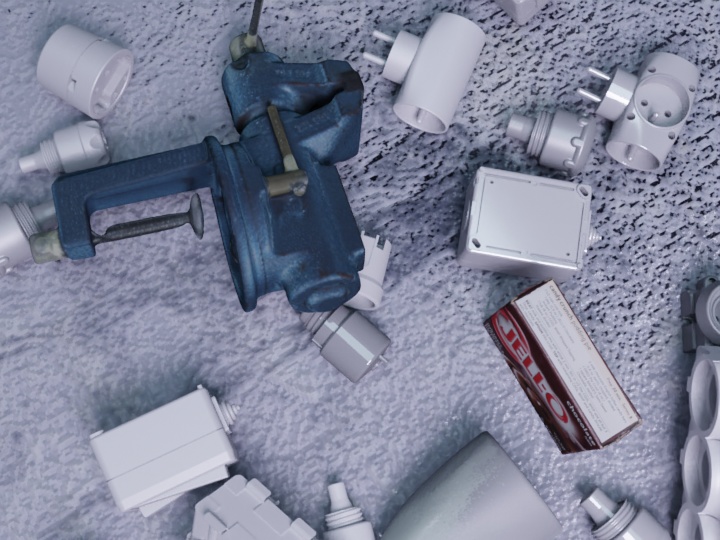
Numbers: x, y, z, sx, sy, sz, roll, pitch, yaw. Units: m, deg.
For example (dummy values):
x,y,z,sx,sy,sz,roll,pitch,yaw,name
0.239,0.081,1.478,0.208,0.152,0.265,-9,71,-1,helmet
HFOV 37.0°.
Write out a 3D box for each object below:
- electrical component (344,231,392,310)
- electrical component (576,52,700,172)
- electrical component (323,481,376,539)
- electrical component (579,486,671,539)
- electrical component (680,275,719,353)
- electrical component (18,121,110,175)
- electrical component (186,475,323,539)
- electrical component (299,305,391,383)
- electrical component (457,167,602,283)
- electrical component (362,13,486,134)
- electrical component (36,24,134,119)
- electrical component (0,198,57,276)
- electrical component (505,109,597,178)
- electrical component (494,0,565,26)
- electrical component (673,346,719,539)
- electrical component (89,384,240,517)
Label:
x,y,z,sx,sy,sz,roll,pitch,yaw,name
0.000,0.000,0.758,0.040,0.040,0.046,16,72,0,electrical component
0.199,-0.124,0.791,0.079,0.044,0.077,26,78,2,electrical component
-0.009,0.174,0.723,0.035,0.035,0.061,-14,77,-6,electrical component
0.177,0.175,0.730,0.043,0.043,0.062,-43,83,-10,electrical component
0.254,0.033,0.757,0.048,0.055,0.066,1,78,-3,electrical component
-0.211,-0.083,0.764,0.061,0.035,0.035,-17,80,-5,electrical component
-0.053,0.191,0.677,0.121,0.063,0.079,36,46,24,electrical component
-0.015,0.044,0.746,0.078,0.040,0.040,40,79,5,electrical component
0.120,-0.029,0.759,0.096,0.061,0.061,10,78,-1,electrical component
0.042,-0.151,0.788,0.079,0.043,0.077,23,78,1,electrical component
-0.197,-0.143,0.767,0.047,0.055,0.055,28,78,6,electrical component
-0.237,-0.028,0.747,0.062,0.048,0.048,-29,82,-16,electrical component
0.138,-0.097,0.783,0.062,0.048,0.048,19,78,7,electrical component
0.119,-0.229,0.797,0.062,0.061,0.096,-43,78,3,electrical component
0.249,0.131,0.698,0.062,0.089,0.150,3,98,-2,electrical component
-0.120,0.120,0.713,0.096,0.061,0.061,-24,81,-8,electrical component
